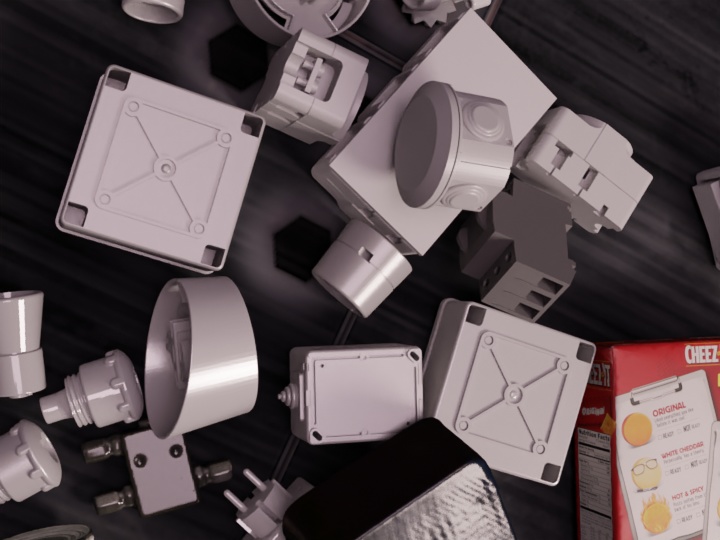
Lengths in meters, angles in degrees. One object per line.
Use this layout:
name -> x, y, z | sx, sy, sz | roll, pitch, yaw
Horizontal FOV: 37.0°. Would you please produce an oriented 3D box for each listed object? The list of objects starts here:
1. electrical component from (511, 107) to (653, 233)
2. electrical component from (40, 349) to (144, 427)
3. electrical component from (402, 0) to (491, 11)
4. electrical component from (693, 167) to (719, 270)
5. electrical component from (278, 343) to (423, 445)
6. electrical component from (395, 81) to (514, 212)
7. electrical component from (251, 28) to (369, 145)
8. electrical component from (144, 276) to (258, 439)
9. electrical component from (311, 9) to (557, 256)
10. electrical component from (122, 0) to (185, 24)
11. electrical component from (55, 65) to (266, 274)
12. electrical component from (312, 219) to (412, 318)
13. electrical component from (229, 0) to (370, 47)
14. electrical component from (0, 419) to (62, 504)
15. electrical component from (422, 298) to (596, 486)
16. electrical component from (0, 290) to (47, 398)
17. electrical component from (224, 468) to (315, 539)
electrical component -> 0.163, -0.076, 0.794 | 0.089, 0.050, 0.055 | 35, 80, -14
electrical component -> -0.173, 0.081, 0.693 | 0.062, 0.048, 0.048 | -17, 94, -9
electrical component -> 0.057, -0.211, 0.759 | 0.055, 0.048, 0.066 | -23, 96, -23
electrical component -> 0.305, -0.037, 0.831 | 0.061, 0.062, 0.096 | -15, 94, -17
electrical component -> -0.011, 0.083, 0.733 | 0.096, 0.061, 0.061 | -1, 89, -17
electrical component -> 0.058, -0.076, 0.681 | 0.051, 0.080, 0.080 | 7, 87, -22
electrical component -> -0.032, -0.118, 0.714 | 0.056, 0.089, 0.050 | 23, 83, -15
electrical component -> -0.105, 0.053, 0.688 | 0.064, 0.099, 0.099 | -9, 92, -23
electrical component -> 0.050, -0.093, 0.753 | 0.089, 0.062, 0.150 | 44, 78, -12
electrical component -> -0.135, -0.191, 0.711 | 0.040, 0.040, 0.046 | 8, 81, -17
electrical component -> -0.130, -0.063, 0.701 | 0.109, 0.056, 0.108 | 17, 84, -16
electrical component -> 0.000, 0.000, 0.742 | 0.055, 0.055, 0.047 | 42, 82, -12
electrical component -> -0.040, -0.201, 0.723 | 0.099, 0.064, 0.099 | 4, 82, -27
electrical component -> -0.224, 0.127, 0.677 | 0.062, 0.048, 0.048 | -29, 98, -8
electrical component -> 0.099, 0.087, 0.769 | 0.109, 0.056, 0.108 | 19, 84, -16
electrical component -> -0.220, 0.048, 0.681 | 0.044, 0.044, 0.065 | -7, 96, -17
electrical component -> -0.058, 0.167, 0.725 | 0.076, 0.047, 0.065 | 46, 77, -12
